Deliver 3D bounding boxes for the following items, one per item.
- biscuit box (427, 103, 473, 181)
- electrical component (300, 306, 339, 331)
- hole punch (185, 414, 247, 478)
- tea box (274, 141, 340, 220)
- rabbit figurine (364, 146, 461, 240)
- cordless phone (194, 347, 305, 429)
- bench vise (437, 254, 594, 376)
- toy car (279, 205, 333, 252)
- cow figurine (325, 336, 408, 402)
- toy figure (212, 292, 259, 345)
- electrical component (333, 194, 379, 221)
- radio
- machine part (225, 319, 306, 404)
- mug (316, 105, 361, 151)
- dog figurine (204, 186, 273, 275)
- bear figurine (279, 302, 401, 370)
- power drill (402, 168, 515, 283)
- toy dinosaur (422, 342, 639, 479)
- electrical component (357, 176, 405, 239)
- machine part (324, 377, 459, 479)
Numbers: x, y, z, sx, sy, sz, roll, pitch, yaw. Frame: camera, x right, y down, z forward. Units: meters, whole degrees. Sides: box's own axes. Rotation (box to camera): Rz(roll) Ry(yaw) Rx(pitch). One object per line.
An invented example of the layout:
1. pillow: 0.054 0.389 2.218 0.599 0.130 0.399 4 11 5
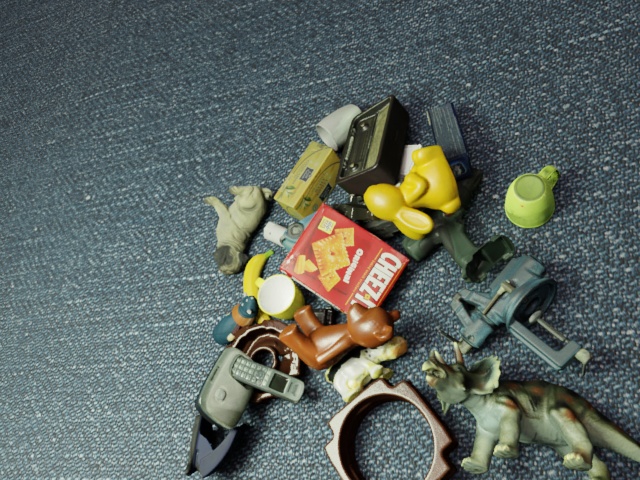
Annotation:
1. biscuit box: 0.277 -0.210 1.149 0.063 0.059 0.203 -16 42 17
2. electrical component: -0.005 0.201 1.124 0.075 0.047 0.119 -3 64 25
3. hole punch: -0.205 0.411 1.072 0.092 0.142 0.115 10 78 4
4. tea box: -0.021 -0.134 1.263 0.068 0.098 0.169 26 80 33
5. rabbit figurine: 0.176 -0.081 1.051 0.173 0.122 0.162 -16 82 -5
6. cordless phone: -0.132 0.302 1.037 0.184 0.088 0.146 18 48 8
7. bench vise: 0.352 0.147 0.940 0.223 0.128 0.241 -44 48 -2
8. toy car: -0.002 -0.004 1.199 0.162 0.109 0.103 -28 80 -3
9. cow figurine: 0.091 0.237 1.052 0.167 0.068 0.098 -45 49 -2
10. toy figure: -0.181 0.174 1.189 0.154 0.058 0.064 -44 70 28
11. electrical component: 0.083 -0.068 1.128 0.102 0.078 0.045 29 111 61
12. radio: 0.118 -0.205 1.199 0.131 0.073 0.229 -20 41 41
13. machine part: -0.114 0.256 1.133 0.179 0.056 0.179 -6 70 16
14. mug: 0.051 -0.283 1.321 0.107 0.080 0.110 -39 30 -8
15. dog figurine: -0.181 -0.022 1.296 0.172 0.121 0.190 -22 73 18
16. bear figurine: 0.043 0.163 1.004 0.196 0.120 0.132 -35 97 29
17. power drill: 0.284 -0.026 1.060 0.232 0.085 0.207 -43 46 5
18. toy dinosaur: 0.354 0.284 0.868 0.405 0.131 0.192 11 48 5
19. electrical component: 0.141 -0.065 1.158 0.134 0.058 0.115 -15 51 48
20. machine part: 0.128 0.367 0.958 0.201 0.087 0.202 -41 58 2
